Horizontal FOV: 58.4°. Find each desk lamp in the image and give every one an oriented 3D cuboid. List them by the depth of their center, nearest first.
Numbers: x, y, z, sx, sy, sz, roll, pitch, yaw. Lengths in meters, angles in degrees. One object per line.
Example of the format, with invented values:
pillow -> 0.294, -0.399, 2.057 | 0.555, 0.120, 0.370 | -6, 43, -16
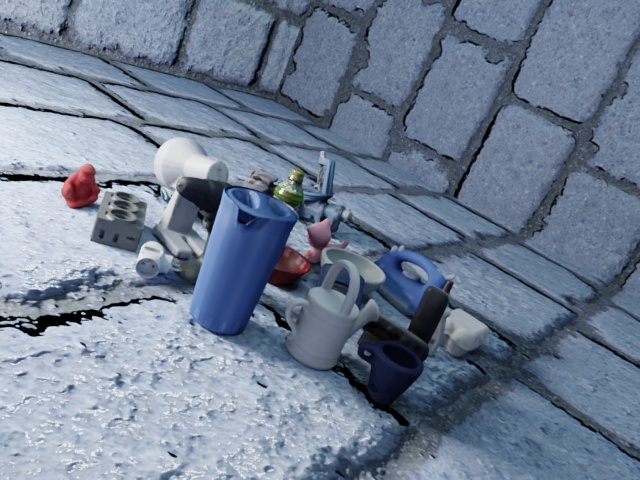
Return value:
desk lamp -> -0.279, -0.097, 1.240 | 0.118, 0.213, 0.202 | 4, 27, -46

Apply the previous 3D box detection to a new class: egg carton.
egg carton -> 0.328, 0.218, 1.341 | 0.107, 0.069, 0.151 | 34, 21, 28

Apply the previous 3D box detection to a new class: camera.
camera -> -0.153, -0.141, 1.695 | 0.137, 0.101, 0.143 | 24, 18, 2

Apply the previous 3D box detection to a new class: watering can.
watering can -> 0.025, 0.125, 1.027 | 0.173, 0.194, 0.100 | 2, 28, -49

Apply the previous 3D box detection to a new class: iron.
iron -> 0.226, 0.090, 1.454 | 0.119, 0.141, 0.257 | 2, 28, -48

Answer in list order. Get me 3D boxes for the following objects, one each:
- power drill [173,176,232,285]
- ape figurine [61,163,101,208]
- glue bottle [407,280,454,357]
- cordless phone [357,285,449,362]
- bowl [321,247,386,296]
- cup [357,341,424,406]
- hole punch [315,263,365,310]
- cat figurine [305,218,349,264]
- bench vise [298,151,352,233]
power drill -> -0.209, -0.020, 1.120 | 0.075, 0.208, 0.230 | 35, 22, 32
ape figurine -> -0.505, -0.120, 1.221 | 0.078, 0.092, 0.076 | 13, 21, -30
glue bottle -> 0.244, 0.162, 1.228 | 0.078, 0.173, 0.037 | 26, 18, 7
cordless phone -> 0.168, 0.154, 1.135 | 0.147, 0.185, 0.094 | 30, 19, 19
bowl -> 0.069, 0.088, 1.375 | 0.167, 0.075, 0.167 | 21, 18, -7
cup -> 0.108, 0.232, 0.991 | 0.118, 0.095, 0.091 | 22, 18, -5
hole punch -> 0.042, 0.115, 1.242 | 0.109, 0.091, 0.101 | 21, 18, -8
cat figurine -> 0.013, 0.005, 1.467 | 0.128, 0.118, 0.067 | 19, 19, -15
bench vise -> 0.020, -0.142, 1.721 | 0.207, 0.220, 0.122 | 26, 18, 7
